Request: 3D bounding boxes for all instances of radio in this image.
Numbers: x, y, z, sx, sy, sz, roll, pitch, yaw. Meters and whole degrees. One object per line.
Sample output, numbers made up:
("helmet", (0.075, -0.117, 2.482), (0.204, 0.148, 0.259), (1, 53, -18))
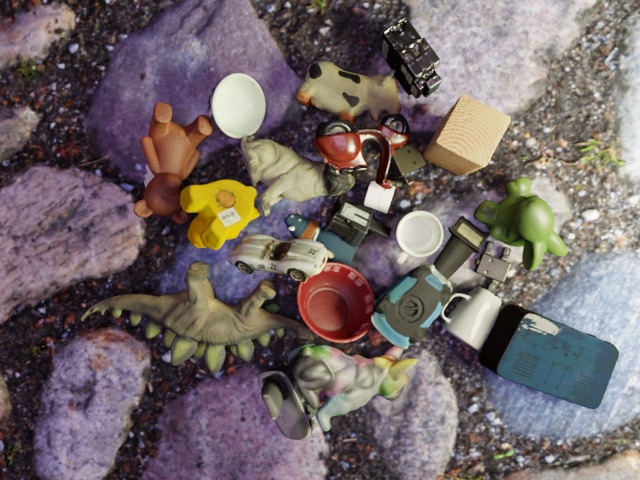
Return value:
("radio", (0.425, 0.213, 0.993), (0.229, 0.073, 0.131), (21, 93, -14))

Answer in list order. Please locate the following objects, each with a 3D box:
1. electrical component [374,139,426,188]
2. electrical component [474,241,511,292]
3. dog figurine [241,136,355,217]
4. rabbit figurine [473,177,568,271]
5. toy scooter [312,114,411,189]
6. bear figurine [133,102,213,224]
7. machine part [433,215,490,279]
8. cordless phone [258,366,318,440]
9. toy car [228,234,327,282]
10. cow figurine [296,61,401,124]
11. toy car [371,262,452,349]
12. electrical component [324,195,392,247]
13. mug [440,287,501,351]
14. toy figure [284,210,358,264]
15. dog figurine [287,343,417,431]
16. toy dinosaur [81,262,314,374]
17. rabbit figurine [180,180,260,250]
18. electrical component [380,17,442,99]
("electrical component", (0.156, -0.153, 1.046), (0.078, 0.045, 0.102), (-33, 92, -23))
("electrical component", (0.334, 0.053, 1.047), (0.063, 0.021, 0.094), (20, 94, 4))
("dog figurine", (-0.043, -0.147, 1.043), (0.191, 0.121, 0.172), (-22, 97, -8))
("rabbit figurine", (0.366, -0.026, 0.968), (0.121, 0.170, 0.159), (-27, 89, 6))
("toy scooter", (0.080, -0.156, 0.987), (0.184, 0.075, 0.135), (-7, 98, -7))
("bear figurine", (-0.283, -0.138, 1.020), (0.120, 0.132, 0.196), (14, 64, -29))
("machine part", (0.263, 0.025, 1.046), (0.084, 0.039, 0.139), (34, 92, -5))
("cordless phone", (-0.065, 0.319, 1.007), (0.089, 0.184, 0.146), (-24, 90, 0))
("toy car", (-0.083, 0.030, 1.029), (0.202, 0.073, 0.056), (7, 137, 24))
("cow figurine", (0.064, -0.284, 1.031), (0.195, 0.085, 0.127), (25, 100, 4))
("toy car", (0.167, 0.118, 1.021), (0.109, 0.103, 0.161), (41, 86, -5))
("electrical component", (0.075, -0.029, 1.034), (0.119, 0.075, 0.047), (24, 136, -7))
("mug", (0.286, 0.138, 1.027), (0.109, 0.081, 0.107), (36, 85, -5))
("toy figure", (-0.002, -0.003, 1.052), (0.154, 0.064, 0.057), (26, 109, 3))
("dog figurine", (0.069, 0.245, 1.022), (0.219, 0.108, 0.191), (-28, 108, -5))
("toy dinosaur", (-0.241, 0.149, 1.058), (0.472, 0.105, 0.198), (13, 96, 8))
("rabbit figurine", (-0.199, -0.048, 1.033), (0.122, 0.173, 0.162), (47, 50, 1))
("electrical component", (0.171, -0.330, 1.001), (0.058, 0.115, 0.134), (-35, 88, 3))
